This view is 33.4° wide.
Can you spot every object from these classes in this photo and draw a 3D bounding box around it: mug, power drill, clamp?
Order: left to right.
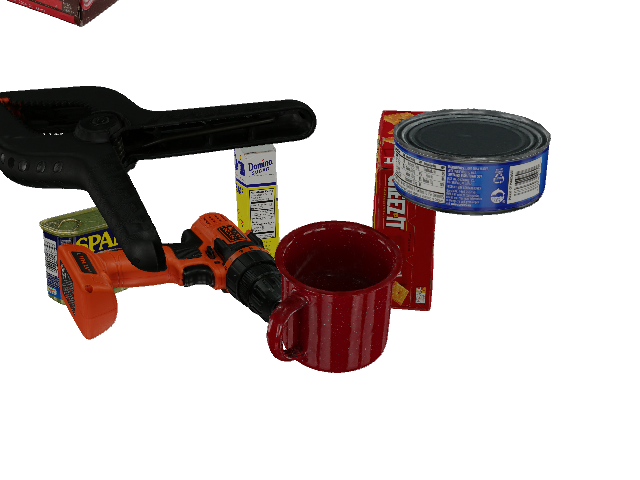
[{"bbox_3d":[-0.118,-0.060,0.641,0.210,0.036,0.164,21,43,31],"label":"clamp"},{"bbox_3d":[-0.131,0.037,0.962,0.187,0.057,0.185,-9,26,-26],"label":"power drill"},{"bbox_3d":[0.004,0.049,0.788,0.093,0.081,0.117,26,42,30],"label":"mug"}]

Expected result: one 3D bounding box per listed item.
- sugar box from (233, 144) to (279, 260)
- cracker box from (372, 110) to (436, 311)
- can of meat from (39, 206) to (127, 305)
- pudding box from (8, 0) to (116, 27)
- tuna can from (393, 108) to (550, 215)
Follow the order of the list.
[{"bbox_3d":[-0.080,-0.042,1.325,0.048,0.176,0.093,-9,24,-11],"label":"sugar box"},{"bbox_3d":[0.095,-0.041,1.209,0.072,0.164,0.213,2,23,4],"label":"cracker box"},{"bbox_3d":[-0.247,0.015,1.147,0.058,0.084,0.101,18,25,40],"label":"can of meat"},{"bbox_3d":[-0.191,-0.210,0.807,0.090,0.039,0.113,21,37,9],"label":"pudding box"},{"bbox_3d":[0.083,-0.045,0.592,0.086,0.034,0.086,0,24,0],"label":"tuna can"}]
